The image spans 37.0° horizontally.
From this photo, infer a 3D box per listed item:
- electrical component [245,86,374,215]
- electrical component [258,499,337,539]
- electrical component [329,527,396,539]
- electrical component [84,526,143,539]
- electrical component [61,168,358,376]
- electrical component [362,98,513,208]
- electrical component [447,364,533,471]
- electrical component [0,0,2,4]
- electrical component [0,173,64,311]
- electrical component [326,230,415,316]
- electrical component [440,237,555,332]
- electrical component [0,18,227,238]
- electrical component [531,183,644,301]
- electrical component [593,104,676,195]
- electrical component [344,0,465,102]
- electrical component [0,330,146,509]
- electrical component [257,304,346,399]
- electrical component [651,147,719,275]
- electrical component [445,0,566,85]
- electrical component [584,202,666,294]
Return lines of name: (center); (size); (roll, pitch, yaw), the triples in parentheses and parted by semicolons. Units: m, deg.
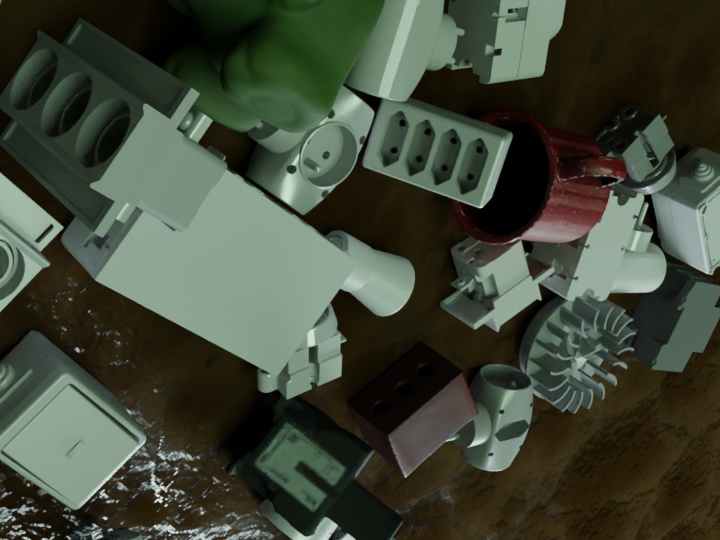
electrical component: (-0.041, -0.084, 0.644); (0.079, 0.044, 0.077); (34, 91, -44)
electrical component: (-0.038, 0.172, 0.787); (0.047, 0.055, 0.055); (-51, 134, -8)
electrical component: (-0.017, 0.222, 0.838); (0.079, 0.043, 0.077); (-45, 134, -8)
electrical component: (-0.158, 0.203, 0.697); (0.042, 0.081, 0.063); (-18, 95, -30)
electrical component: (-0.087, -0.012, 0.637); (0.150, 0.062, 0.089); (35, 91, -44)
electrical component: (0.055, -0.082, 0.708); (0.076, 0.083, 0.047); (-40, 149, -70)
electrical component: (0.096, 0.122, 0.870); (0.079, 0.043, 0.077); (-7, 118, -35)
electrical component: (-0.197, -0.148, 0.477); (0.078, 0.057, 0.113); (17, 103, -43)
electrical component: (-0.218, -0.033, 0.522); (0.078, 0.063, 0.121); (-47, 134, -6)
electrical component: (0.000, 0.000, 0.728); (0.065, 0.044, 0.044); (28, 95, -39)
electrical component: (0.100, 0.003, 0.807); (0.081, 0.042, 0.063); (-34, 129, -19)
electrical component: (-0.124, -0.068, 0.535); (0.063, 0.121, 0.078); (33, 92, -46)
electrical component: (0.170, -0.028, 0.834); (0.050, 0.056, 0.089); (1, 113, -39)
electrical component: (0.218, -0.092, 0.844); (0.066, 0.048, 0.055); (-47, 126, -7)
electrical component: (0.033, -0.145, 0.667); (0.079, 0.044, 0.077); (4, 112, -39)
electrical component: (-0.179, 0.086, 0.621); (0.061, 0.061, 0.096); (-45, 133, -9)
electrical component: (-0.040, 0.048, 0.721); (0.066, 0.048, 0.055); (-21, 133, -28)
electrical component: (0.285, -0.056, 0.904); (0.062, 0.061, 0.096); (-39, 132, -15)
electrical component: (0.095, -0.172, 0.697); (0.056, 0.050, 0.089); (-14, 122, -32)
electrical component: (0.216, -0.019, 0.883); (0.077, 0.044, 0.079); (0, 114, -38)
